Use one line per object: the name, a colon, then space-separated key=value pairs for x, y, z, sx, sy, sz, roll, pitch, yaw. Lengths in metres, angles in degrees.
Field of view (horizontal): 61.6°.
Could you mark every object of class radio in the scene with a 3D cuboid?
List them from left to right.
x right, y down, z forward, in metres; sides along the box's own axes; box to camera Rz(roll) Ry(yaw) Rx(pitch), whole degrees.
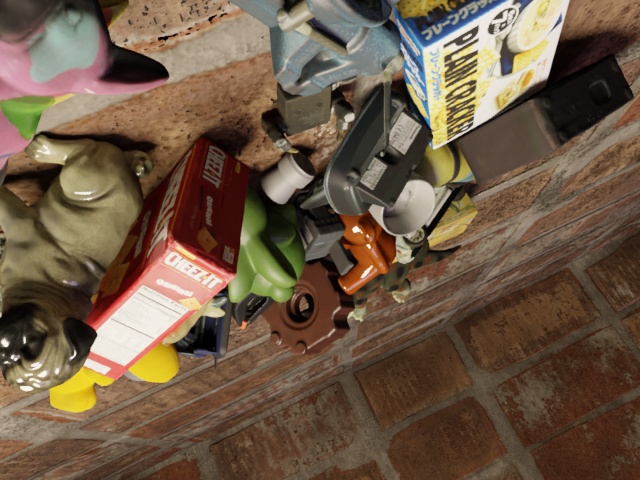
radio: x=0.304 y=-0.162 z=0.715 sx=0.229 sy=0.073 sz=0.131 roll=-32 pitch=-176 yaw=-31

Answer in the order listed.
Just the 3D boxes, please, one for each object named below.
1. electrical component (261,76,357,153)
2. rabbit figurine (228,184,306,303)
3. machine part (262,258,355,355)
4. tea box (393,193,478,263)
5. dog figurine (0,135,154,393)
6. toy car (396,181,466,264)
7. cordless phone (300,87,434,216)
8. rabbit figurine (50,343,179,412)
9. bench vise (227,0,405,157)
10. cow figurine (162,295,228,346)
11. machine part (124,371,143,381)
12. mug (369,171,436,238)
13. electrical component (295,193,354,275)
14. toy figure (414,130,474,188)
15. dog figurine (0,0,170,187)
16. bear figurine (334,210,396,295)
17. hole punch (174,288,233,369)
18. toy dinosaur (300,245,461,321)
electrical component: x=-0.010 y=-0.132 z=0.559 sx=0.102 sy=0.045 sz=0.078 roll=-20 pitch=160 yaw=-17
rabbit figurine: x=-0.092 y=0.003 z=0.669 sx=0.121 sy=0.159 sz=0.170 roll=-19 pitch=145 yaw=7
machine part: x=-0.026 y=0.116 z=0.958 sx=0.179 sy=0.179 sz=0.056 roll=-36 pitch=154 yaw=22
tea box: x=0.200 y=-0.030 z=1.020 sx=0.170 sy=0.068 sz=0.098 roll=-22 pitch=160 yaw=-15
dog figurine: x=-0.208 y=0.019 z=0.474 sx=0.172 sy=0.191 sz=0.121 roll=-30 pitch=159 yaw=3
toy car: x=0.181 y=-0.050 z=0.873 sx=0.201 sy=0.056 sz=0.073 roll=-55 pitch=159 yaw=-7
cordless phone: x=0.041 y=-0.095 z=0.673 sx=0.146 sy=0.088 sz=0.184 roll=-59 pitch=-165 yaw=-15
rabbit figurine: x=-0.287 y=0.151 z=0.766 sx=0.173 sy=0.122 sz=0.162 roll=8 pitch=109 yaw=-1
bench vise: x=0.041 y=-0.185 z=0.363 sx=0.241 sy=0.129 sz=0.223 roll=-19 pitch=147 yaw=35
cow figurine: x=-0.173 y=0.072 z=0.698 sx=0.127 sy=0.085 sz=0.195 roll=-42 pitch=-168 yaw=15
machine part: x=-0.293 y=0.175 z=0.902 sx=0.079 sy=0.079 sz=0.243 roll=-14 pitch=157 yaw=-31
mug: x=0.097 y=-0.059 z=0.722 sx=0.081 sy=0.107 sz=0.109 roll=-35 pitch=133 yaw=-1
electrical component: x=-0.002 y=-0.002 z=0.771 sx=0.048 sy=0.119 sz=0.075 roll=-11 pitch=156 yaw=-33
toy figure: x=0.190 y=-0.118 z=0.768 sx=0.180 sy=0.089 sz=0.082 roll=-2 pitch=141 yaw=-44
dog figurine: x=-0.212 y=-0.085 z=0.348 sx=0.219 sy=0.108 sz=0.191 roll=-23 pitch=158 yaw=-17
bear figurine: x=0.051 y=-0.002 z=0.839 sx=0.132 sy=0.120 sz=0.195 roll=-28 pitch=158 yaw=13
hole punch: x=-0.191 y=0.133 z=0.863 sx=0.092 sy=0.142 sz=0.116 roll=5 pitch=164 yaw=-12
toy dinosaur: x=0.110 y=0.072 z=1.103 sx=0.405 sy=0.131 sz=0.192 roll=-33 pitch=160 yaw=-1
